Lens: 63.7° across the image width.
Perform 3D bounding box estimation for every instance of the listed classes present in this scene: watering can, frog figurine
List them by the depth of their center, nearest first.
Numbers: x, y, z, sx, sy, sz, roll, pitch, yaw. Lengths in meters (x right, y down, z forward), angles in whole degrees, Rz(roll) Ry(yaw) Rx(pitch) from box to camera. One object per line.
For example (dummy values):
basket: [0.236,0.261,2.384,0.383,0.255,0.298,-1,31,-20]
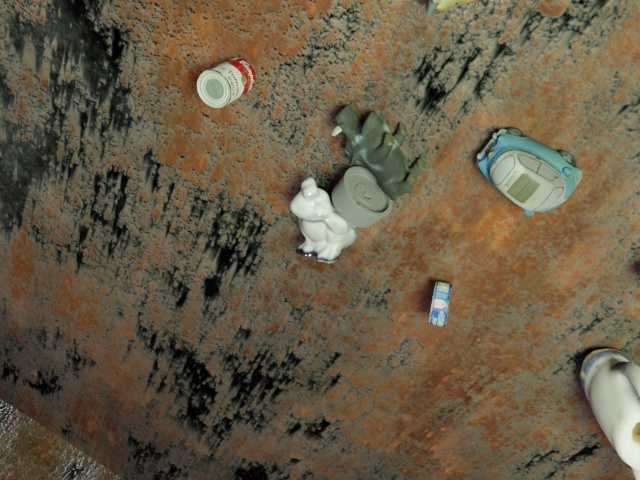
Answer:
watering can: [0.558,0.345,0.919,0.104,0.342,0.229,-14,25,10]
frog figurine: [0.003,-0.049,0.976,0.123,0.157,0.139,-15,22,-16]
